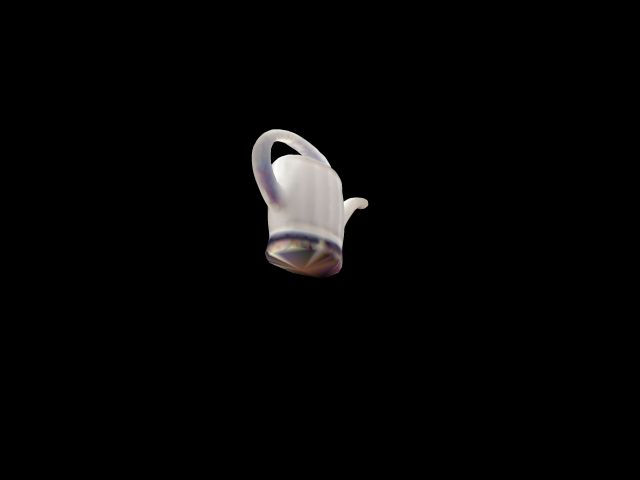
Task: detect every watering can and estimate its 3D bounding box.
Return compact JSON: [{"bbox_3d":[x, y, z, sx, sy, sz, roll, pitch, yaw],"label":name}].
[{"bbox_3d":[0.003,-0.043,0.850,0.103,0.228,0.344,-14,-26,30],"label":"watering can"}]
